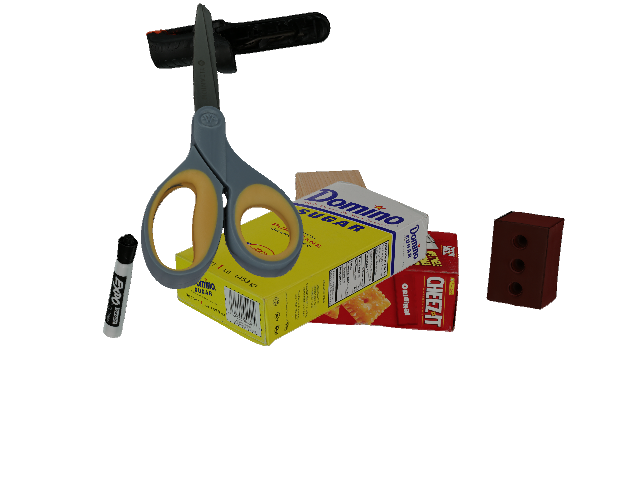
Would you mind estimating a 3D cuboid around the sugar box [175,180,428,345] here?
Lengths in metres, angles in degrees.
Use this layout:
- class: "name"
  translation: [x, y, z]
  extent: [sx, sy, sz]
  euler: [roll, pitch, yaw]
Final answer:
- class: "sugar box"
  translation: [-0.010, 0.011, 0.785]
  extent: [0.093, 0.048, 0.175]
  euler: [25, 39, 36]

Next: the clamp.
- class: "clamp"
  translation: [-0.077, -0.166, 0.887]
  extent: [0.120, 0.039, 0.172]
  euler: [-17, 21, -35]

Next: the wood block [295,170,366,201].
- class: "wood block"
  translation: [0.023, -0.010, 1.386]
  extent: [0.090, 0.090, 0.206]
  euler: [-2, 27, -8]

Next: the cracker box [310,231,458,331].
- class: "cracker box"
  translation: [0.037, 0.037, 1.133]
  extent: [0.214, 0.072, 0.164]
  euler: [4, 15, 6]

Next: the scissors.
- class: "scissors"
  translation: [-0.047, -0.055, 0.611]
  extent: [0.096, 0.201, 0.016]
  euler: [14, -35, -4]

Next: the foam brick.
- class: "foam brick"
  translation: [0.186, 0.017, 0.967]
  extent: [0.053, 0.078, 0.051]
  euler: [9, 16, 26]

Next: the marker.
- class: "marker"
  translation: [-0.197, 0.045, 1.052]
  extent: [0.020, 0.121, 0.020]
  euler: [12, 33, -8]
